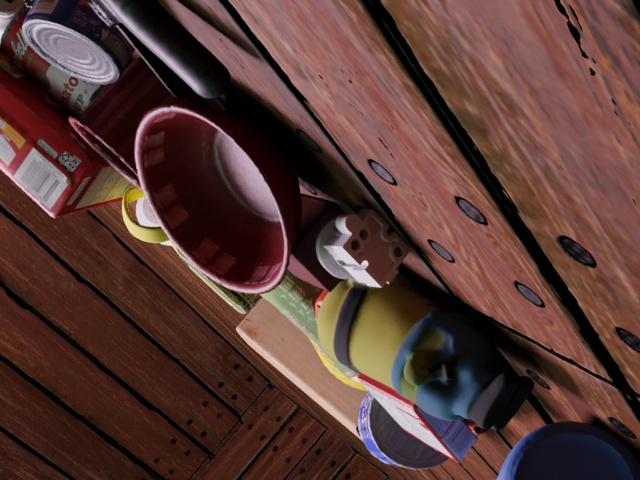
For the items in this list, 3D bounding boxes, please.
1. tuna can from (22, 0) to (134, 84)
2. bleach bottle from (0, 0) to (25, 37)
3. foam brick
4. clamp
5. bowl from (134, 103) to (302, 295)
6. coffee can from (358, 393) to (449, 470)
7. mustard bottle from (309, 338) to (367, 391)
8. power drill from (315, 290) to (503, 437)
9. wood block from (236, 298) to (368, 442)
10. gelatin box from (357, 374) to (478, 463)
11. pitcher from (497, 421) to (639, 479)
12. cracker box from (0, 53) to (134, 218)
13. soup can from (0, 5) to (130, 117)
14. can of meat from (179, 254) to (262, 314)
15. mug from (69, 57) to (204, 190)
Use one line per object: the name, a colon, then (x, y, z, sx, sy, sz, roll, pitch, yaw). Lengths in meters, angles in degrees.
tuna can: (-0.189, -0.160, 0.838, 0.086, 0.033, 0.086, 20, 160, 7)
bleach bottle: (-0.342, -0.234, 1.100, 0.102, 0.068, 0.251, 42, 168, -17)
foam brick: (-0.006, 0.001, 0.864, 0.051, 0.053, 0.078, 46, 170, -22)
clamp: (-0.122, -0.152, 0.686, 0.171, 0.039, 0.120, 46, 167, -26)
bowl: (-0.066, -0.040, 0.808, 0.162, 0.055, 0.162, 29, 139, 29)
coffee can: (0.097, 0.196, 1.162, 0.103, 0.102, 0.140, 40, 170, 5)
mustard bottle: (0.024, 0.112, 1.207, 0.096, 0.058, 0.191, 38, 169, 22)
power drill: (0.084, 0.105, 0.964, 0.188, 0.057, 0.184, 36, 165, 12)
wood block: (0.003, 0.155, 1.377, 0.206, 0.090, 0.090, 37, 169, 22)
gelatin box: (0.082, 0.140, 0.894, 0.073, 0.030, 0.089, 22, 157, 51)
pitcher: (0.201, 0.238, 0.870, 0.149, 0.145, 0.243, 24, 162, 17)
cracker box: (-0.247, -0.110, 1.027, 0.164, 0.072, 0.213, 41, -164, 5)
soup can: (-0.225, -0.161, 0.954, 0.102, 0.068, 0.068, 40, 170, 3)
can of meat: (-0.091, 0.019, 1.168, 0.102, 0.084, 0.057, 44, 170, -15)
mug: (-0.147, -0.096, 0.896, 0.093, 0.081, 0.117, 41, 170, -1)
